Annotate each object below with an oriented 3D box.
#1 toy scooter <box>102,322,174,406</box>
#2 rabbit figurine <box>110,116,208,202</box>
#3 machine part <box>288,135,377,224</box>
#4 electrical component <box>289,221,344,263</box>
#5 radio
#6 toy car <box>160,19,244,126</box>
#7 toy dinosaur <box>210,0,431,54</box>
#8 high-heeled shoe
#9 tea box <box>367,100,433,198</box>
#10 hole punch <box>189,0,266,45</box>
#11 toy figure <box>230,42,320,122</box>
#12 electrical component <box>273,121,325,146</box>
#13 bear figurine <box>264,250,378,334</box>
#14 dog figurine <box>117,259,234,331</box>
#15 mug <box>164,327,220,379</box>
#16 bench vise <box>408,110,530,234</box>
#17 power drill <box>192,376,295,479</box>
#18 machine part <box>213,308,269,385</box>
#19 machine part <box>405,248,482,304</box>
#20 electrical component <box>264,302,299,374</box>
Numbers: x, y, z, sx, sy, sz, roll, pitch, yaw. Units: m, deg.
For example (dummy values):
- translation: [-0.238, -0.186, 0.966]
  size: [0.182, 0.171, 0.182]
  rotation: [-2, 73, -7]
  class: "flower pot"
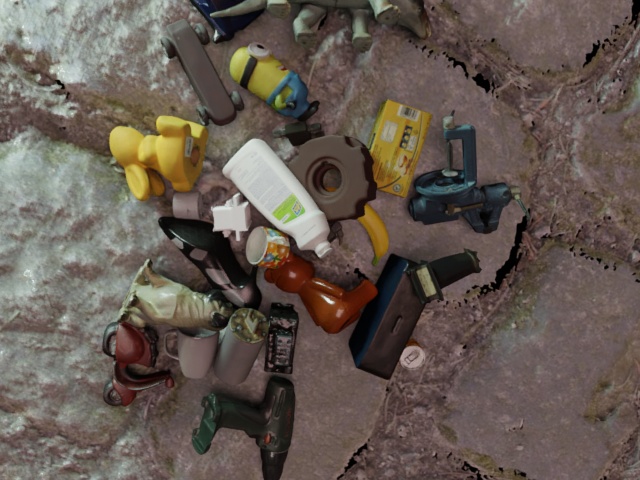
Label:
- translation: [-0.357, 0.245, 1.067]
  size: [0.135, 0.075, 0.183]
  rotation: [3, 102, -6]
  class: "toy scooter"
- translation: [-0.310, -0.157, 1.004]
  size: [0.173, 0.122, 0.162]
  rotation: [12, 107, 7]
  class: "rabbit figurine"
- translation: [0.021, -0.113, 1.017]
  size: [0.180, 0.056, 0.179]
  rotation: [1, 92, 23]
  class: "machine part"
- translation: [-0.002, -0.005, 1.078]
  size: [0.102, 0.045, 0.078]
  rotation: [-46, 72, 0]
  class: "electrical component"
- translation: [0.139, 0.145, 1.067]
  size: [0.073, 0.131, 0.229]
  rotation: [25, 95, -9]
  class: "radio"
- translation: [-0.220, -0.308, 1.003]
  size: [0.089, 0.053, 0.202]
  rotation: [-31, 100, -16]
  class: "toy car"
- translation: [0.022, -0.442, 0.950]
  size: [0.405, 0.131, 0.192]
  rotation: [8, 63, -6]
  class: "toy dinosaur"
- translation: [-0.221, 0.056, 1.068]
  size: [0.249, 0.086, 0.145]
  rotation: [29, 127, 8]
  class: "high-heeled shoe"
- translation: [0.144, -0.176, 1.050]
  size: [0.098, 0.068, 0.169]
  rotation: [18, 98, -7]
  class: "tea box"
- translation: [-0.160, -0.439, 0.961]
  size: [0.142, 0.092, 0.115]
  rotation: [-45, 103, -17]
  class: "hole punch"
- translation: [-0.086, -0.290, 1.005]
  size: [0.180, 0.082, 0.089]
  rotation: [43, 90, -13]
  class: "toy figure"
- translation: [-0.040, -0.202, 1.032]
  size: [0.094, 0.063, 0.021]
  rotation: [-9, 74, 8]
  class: "electrical component"
- translation: [-0.006, 0.091, 1.069]
  size: [0.196, 0.132, 0.120]
  rotation: [43, 131, 18]
  class: "bear figurine"
- translation: [-0.278, 0.136, 1.039]
  size: [0.190, 0.172, 0.121]
  rotation: [27, 67, -20]
  class: "dog figurine"
- translation: [-0.256, 0.220, 1.070]
  size: [0.110, 0.081, 0.107]
  rotation: [3, 108, -7]
  class: "mug"
- translation: [0.278, -0.122, 1.035]
  size: [0.224, 0.129, 0.240]
  rotation: [-4, 118, 14]
  class: "bench vise"
- translation: [-0.146, 0.389, 1.080]
  size: [0.207, 0.086, 0.232]
  rotation: [14, 92, -26]
  class: "power drill"
- translation: [-0.155, 0.207, 1.034]
  size: [0.079, 0.079, 0.243]
  rotation: [18, 136, -8]
  class: "machine part"
- translation: [0.230, 0.061, 0.985]
  size: [0.139, 0.039, 0.084]
  rotation: [-24, 82, -14]
  class: "machine part"
- translation: [-0.076, 0.195, 1.054]
  size: [0.058, 0.134, 0.114]
  rotation: [5, 100, -6]
  class: "electrical component"
